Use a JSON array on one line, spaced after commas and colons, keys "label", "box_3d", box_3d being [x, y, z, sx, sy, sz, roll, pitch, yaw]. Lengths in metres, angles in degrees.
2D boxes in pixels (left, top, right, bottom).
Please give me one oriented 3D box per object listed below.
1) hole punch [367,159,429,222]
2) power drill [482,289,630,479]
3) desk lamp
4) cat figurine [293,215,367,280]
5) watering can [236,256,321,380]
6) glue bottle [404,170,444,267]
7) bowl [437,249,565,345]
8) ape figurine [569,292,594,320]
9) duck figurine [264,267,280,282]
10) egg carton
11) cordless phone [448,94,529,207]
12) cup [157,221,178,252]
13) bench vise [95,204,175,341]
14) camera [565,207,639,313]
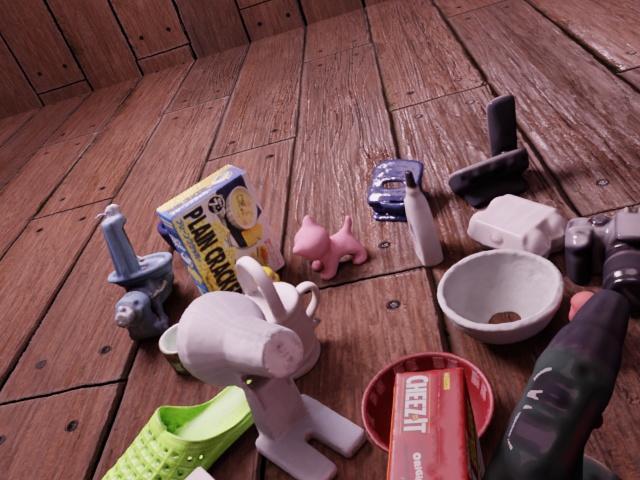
[{"label": "hole punch", "box_3d": [0.150, -0.097, 1.111, 0.108, 0.091, 0.101, 2, 39, 30]}, {"label": "power drill", "box_3d": [0.236, 0.187, 0.546, 0.075, 0.209, 0.230, 16, 47, 42]}, {"label": "desk lamp", "box_3d": [-0.065, 0.173, 0.718, 0.202, 0.214, 0.118, 16, 48, 42]}, {"label": "cat figurine", "box_3d": [0.009, 0.004, 1.014, 0.128, 0.118, 0.067, -28, 34, -12]}, {"label": "watering can", "box_3d": [-0.078, 0.112, 0.832, 0.100, 0.194, 0.173, 9, 43, 37]}, {"label": "glue bottle", "box_3d": [0.163, -0.041, 0.948, 0.037, 0.173, 0.078, -21, 33, -1]}, {"label": "bowl", "box_3d": [0.253, 0.090, 0.801, 0.167, 0.075, 0.167, -14, 33, 9]}, {"label": "ape figurine", "box_3d": [0.339, 0.102, 0.723, 0.078, 0.092, 0.075, -34, 36, -21]}, {"label": "duck figurine", "box_3d": [-0.090, 0.081, 0.982, 0.077, 0.086, 0.104, -28, 34, -12]}, {"label": "egg carton", "box_3d": [0.317, -0.015, 0.925, 0.107, 0.069, 0.149, -35, 36, -22]}, {"label": "cordless phone", "box_3d": [0.301, -0.167, 1.047, 0.147, 0.185, 0.094, -22, 33, -3]}, {"label": "cup", "box_3d": [-0.273, -0.003, 1.193, 0.092, 0.095, 0.117, -34, 35, -20]}, {"label": "bench vise", "box_3d": [-0.325, 0.054, 1.022, 0.121, 0.220, 0.207, -25, 33, -7]}, {"label": "camera", "box_3d": [0.411, 0.025, 0.789, 0.142, 0.101, 0.137, 1, 38, 29]}]
